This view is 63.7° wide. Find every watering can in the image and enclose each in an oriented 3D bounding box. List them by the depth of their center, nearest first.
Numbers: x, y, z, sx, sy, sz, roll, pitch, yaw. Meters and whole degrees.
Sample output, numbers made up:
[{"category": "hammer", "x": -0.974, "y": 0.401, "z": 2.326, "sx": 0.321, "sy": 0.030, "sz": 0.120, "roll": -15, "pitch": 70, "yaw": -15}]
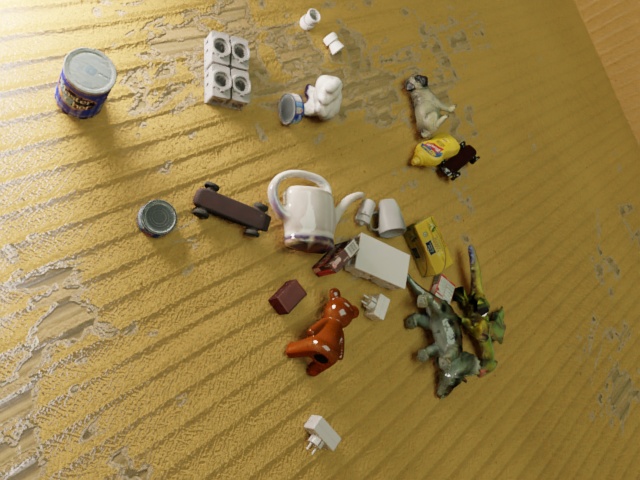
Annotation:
[{"category": "watering can", "x": 0.004, "y": -0.071, "z": 1.405, "sx": 0.347, "sy": 0.103, "sz": 0.227, "roll": 9, "pitch": 73, "yaw": -39}]

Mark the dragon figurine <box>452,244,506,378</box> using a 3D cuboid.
[{"category": "dragon figurine", "x": 0.543, "y": 0.239, "z": 1.698, "sx": 0.240, "sy": 0.121, "sz": 0.417, "roll": 30, "pitch": 63, "yaw": -44}]

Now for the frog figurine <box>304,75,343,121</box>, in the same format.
[{"category": "frog figurine", "x": 0.028, "y": -0.417, "z": 1.479, "sx": 0.121, "sy": 0.158, "sz": 0.140, "roll": 40, "pitch": 59, "yaw": -22}]
